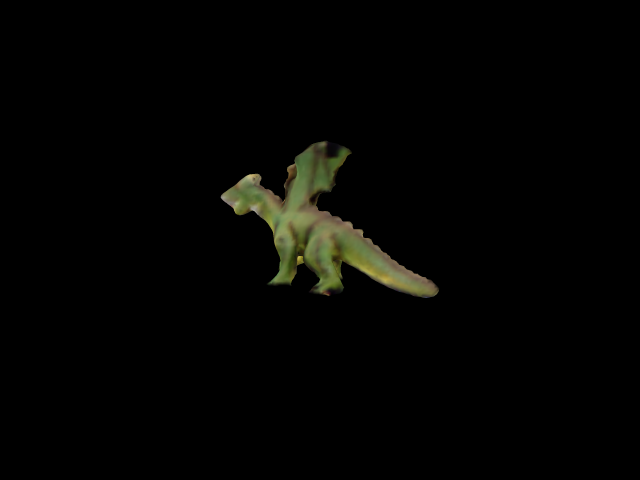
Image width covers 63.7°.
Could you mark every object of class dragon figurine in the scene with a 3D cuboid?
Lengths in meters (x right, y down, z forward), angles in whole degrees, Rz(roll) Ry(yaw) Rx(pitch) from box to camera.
[{"bbox_3d":[0.003,-0.043,0.850,0.410,0.242,0.122,3,5,31],"label":"dragon figurine"}]
